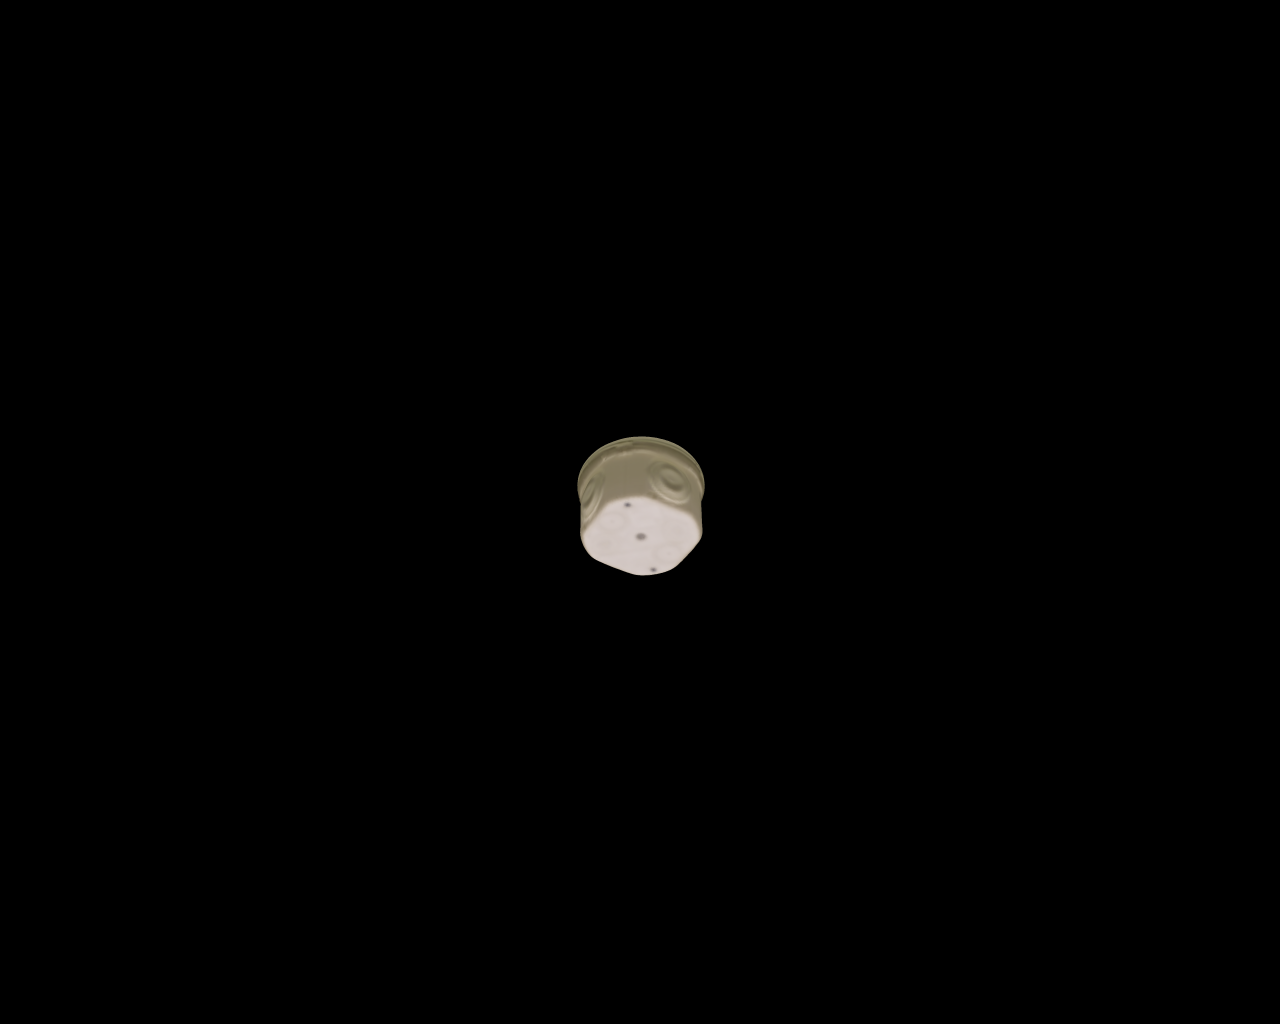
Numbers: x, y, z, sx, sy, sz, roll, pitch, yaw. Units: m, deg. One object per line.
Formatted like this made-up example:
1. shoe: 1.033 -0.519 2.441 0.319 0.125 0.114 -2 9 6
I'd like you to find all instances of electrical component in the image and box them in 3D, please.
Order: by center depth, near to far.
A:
1. electrical component: 0.001 -0.003 0.650 0.080 0.051 0.080 0 -44 0
